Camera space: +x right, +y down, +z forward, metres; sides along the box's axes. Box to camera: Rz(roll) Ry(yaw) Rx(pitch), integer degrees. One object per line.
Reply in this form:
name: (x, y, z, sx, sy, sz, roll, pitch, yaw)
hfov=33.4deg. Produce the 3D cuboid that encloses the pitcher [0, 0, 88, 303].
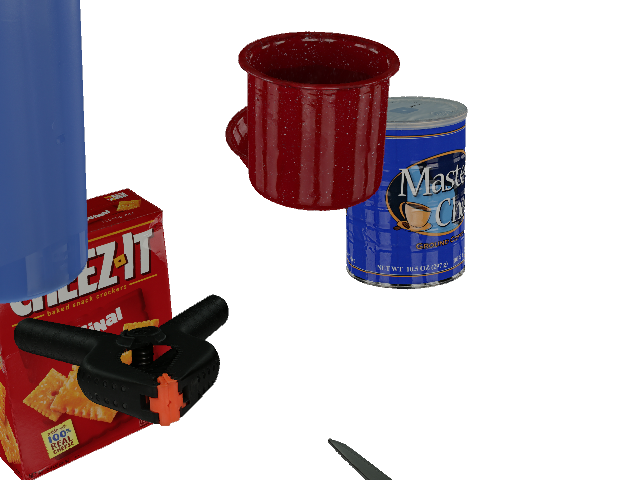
pitcher: (-0.221, -0.082, 0.682, 0.149, 0.243, 0.145, -4, 26, -9)

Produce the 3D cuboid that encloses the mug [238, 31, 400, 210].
mug: (0.003, -0.075, 0.640, 0.093, 0.081, 0.117, 13, 31, 19)

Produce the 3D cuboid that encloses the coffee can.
coffee can: (0.071, -0.043, 0.897, 0.103, 0.140, 0.103, -2, 18, 0)

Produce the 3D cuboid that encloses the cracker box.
cracker box: (-0.212, 0.081, 0.932, 0.163, 0.214, 0.072, -21, 32, -35)

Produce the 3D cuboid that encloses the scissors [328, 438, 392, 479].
scissors: (0.085, 0.149, 0.533, 0.096, 0.016, 0.202, -2, 24, -23)

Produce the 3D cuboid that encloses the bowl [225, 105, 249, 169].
bowl: (-0.025, -0.106, 1.210, 0.162, 0.055, 0.162, -3, 38, 2)

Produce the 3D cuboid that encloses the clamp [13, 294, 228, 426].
clamp: (-0.117, 0.078, 0.752, 0.164, 0.036, 0.210, -9, 14, -24)
